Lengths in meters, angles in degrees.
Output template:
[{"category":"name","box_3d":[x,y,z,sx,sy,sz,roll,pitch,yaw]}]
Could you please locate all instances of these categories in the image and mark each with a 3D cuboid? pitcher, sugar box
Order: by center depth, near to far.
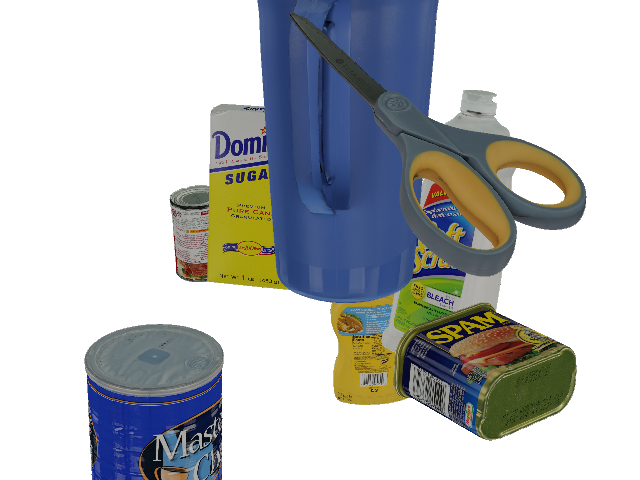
[{"category":"pitcher","box_3d":[0.016,-0.078,0.788,0.149,0.243,0.145,-11,22,-28]},{"category":"sugar box","box_3d":[-0.063,-0.044,1.059,0.093,0.176,0.048,5,17,10]}]

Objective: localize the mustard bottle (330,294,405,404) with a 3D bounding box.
[{"category":"mustard bottle","box_3d":[0.060,0.101,1.284,0.096,0.192,0.058,-2,20,1]}]

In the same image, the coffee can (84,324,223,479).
[{"category":"coffee can","box_3d":[-0.126,0.149,0.819,0.103,0.140,0.103,2,22,-1]}]

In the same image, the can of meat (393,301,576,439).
[{"category":"can of meat","box_3d":[0.117,0.091,0.749,0.101,0.057,0.084,-15,27,-36]}]

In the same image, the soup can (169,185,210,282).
[{"category":"soup can","box_3d":[-0.149,-0.009,1.317,0.068,0.102,0.068,-2,26,1]}]

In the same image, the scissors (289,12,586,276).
[{"category":"scissors","box_3d":[0.057,-0.060,0.524,0.096,0.016,0.202,-7,46,-17]}]

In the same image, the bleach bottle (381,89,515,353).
[{"category":"bleach bottle","box_3d":[0.120,-0.012,0.969,0.103,0.251,0.067,19,21,38]}]
